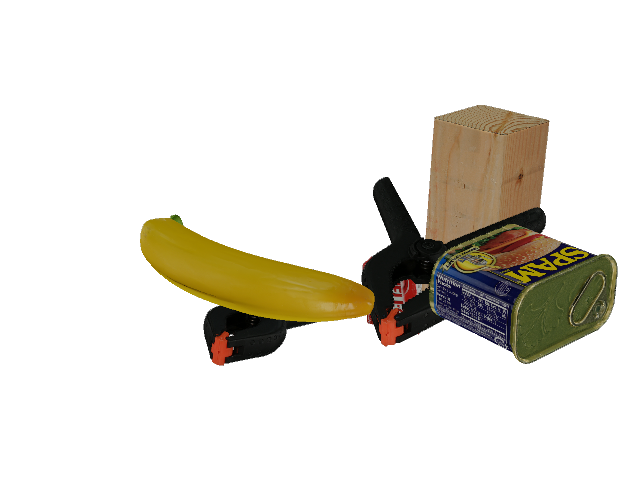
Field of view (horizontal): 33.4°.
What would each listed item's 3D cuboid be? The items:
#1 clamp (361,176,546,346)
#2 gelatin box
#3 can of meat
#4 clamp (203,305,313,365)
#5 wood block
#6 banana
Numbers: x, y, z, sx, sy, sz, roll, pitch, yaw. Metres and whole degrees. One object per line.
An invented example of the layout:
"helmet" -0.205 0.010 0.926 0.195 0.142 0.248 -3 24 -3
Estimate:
"clamp" 0.086 0.013 0.937 0.165 0.036 0.209 17 42 25
"gelatin box" 0.093 0.068 1.334 0.073 0.089 0.030 10 31 28
"can of meat" 0.137 0.032 0.732 0.101 0.057 0.084 -19 29 -34
"clamp" -0.071 0.073 1.051 0.120 0.039 0.171 12 19 28
"wood block" 0.174 -0.030 1.138 0.090 0.206 0.090 20 27 38
"banana" -0.058 0.016 0.696 0.198 0.037 0.069 22 37 38
